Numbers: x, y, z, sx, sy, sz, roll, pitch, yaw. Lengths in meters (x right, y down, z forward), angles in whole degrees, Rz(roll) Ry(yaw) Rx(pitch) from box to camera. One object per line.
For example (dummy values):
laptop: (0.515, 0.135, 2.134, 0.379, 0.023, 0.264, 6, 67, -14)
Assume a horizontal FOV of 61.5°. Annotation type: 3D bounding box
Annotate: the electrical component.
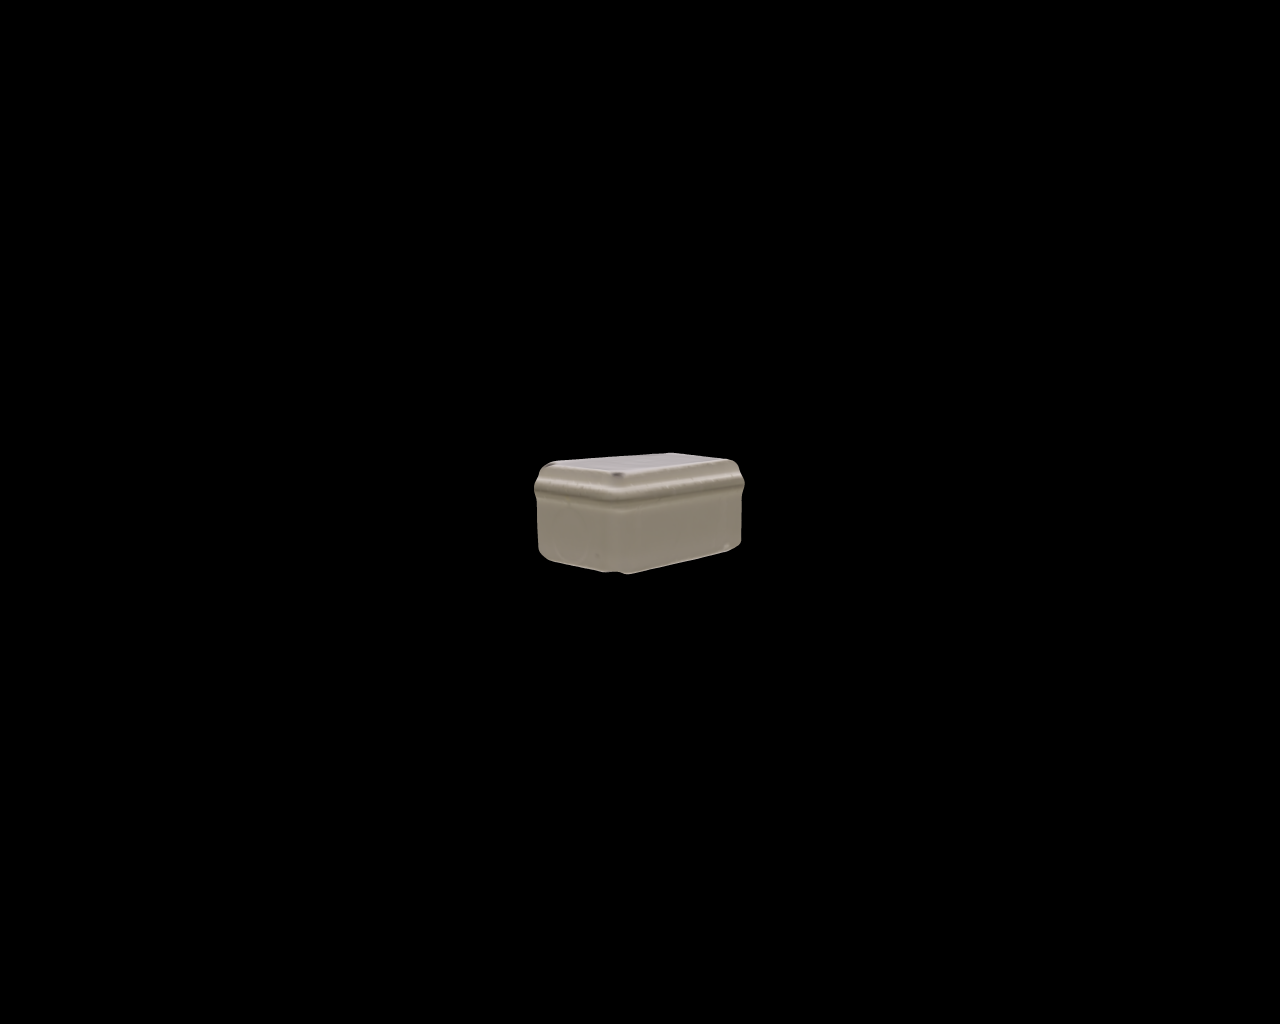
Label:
electrical component: (0.001, -0.003, 0.650, 0.113, 0.057, 0.078, -8, 12, -43)
